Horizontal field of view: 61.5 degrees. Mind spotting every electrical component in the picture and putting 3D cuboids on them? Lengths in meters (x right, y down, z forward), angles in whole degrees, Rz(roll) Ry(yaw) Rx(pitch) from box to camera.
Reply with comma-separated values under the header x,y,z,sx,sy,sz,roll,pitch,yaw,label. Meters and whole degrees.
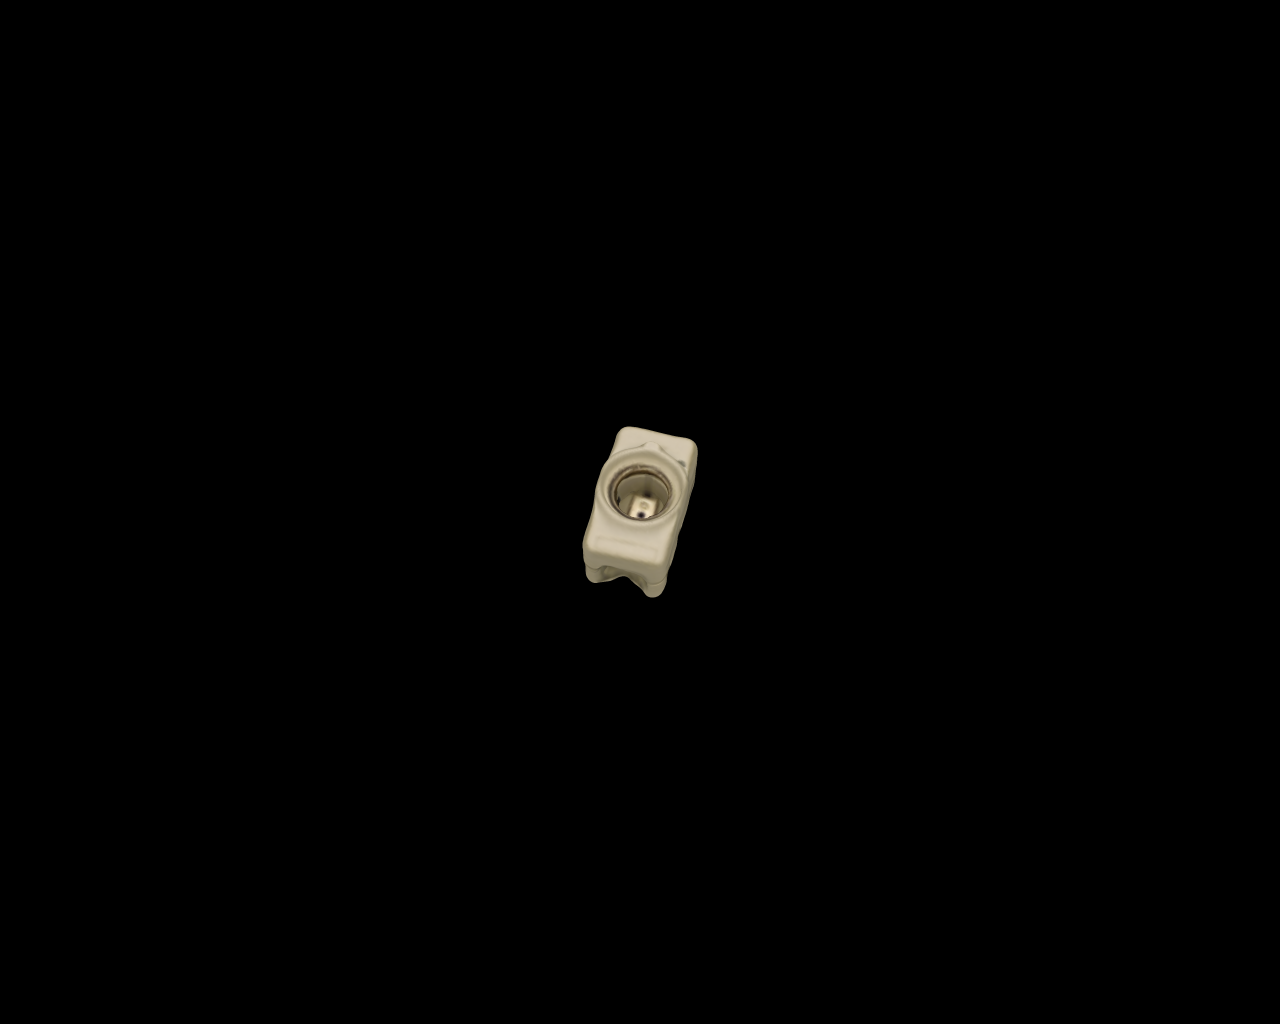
x,y,z,sx,sy,sz,roll,pitch,yaw,label
0.001,-0.003,0.650,0.050,0.090,0.055,13,-28,7,electrical component
